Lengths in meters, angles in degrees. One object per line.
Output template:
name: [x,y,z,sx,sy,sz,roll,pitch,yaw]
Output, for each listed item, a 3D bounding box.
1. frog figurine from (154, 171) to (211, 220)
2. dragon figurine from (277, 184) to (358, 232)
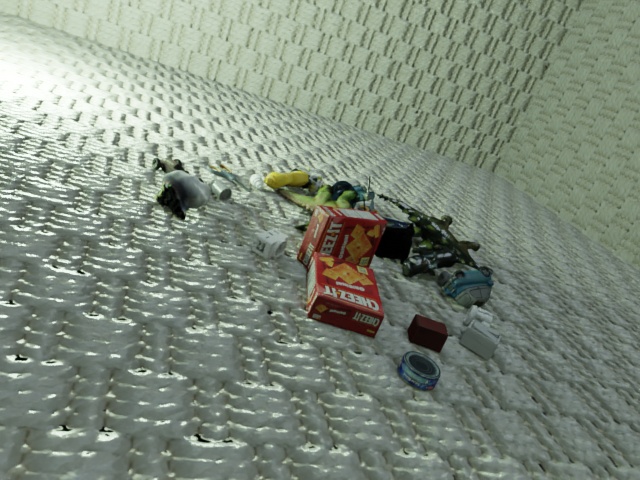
frog figurine: [-0.347,-0.135,1.383,0.138,0.120,0.162,11,27,27]
dragon figurine: [0.005,-0.082,1.624,0.411,0.120,0.246,12,24,18]
